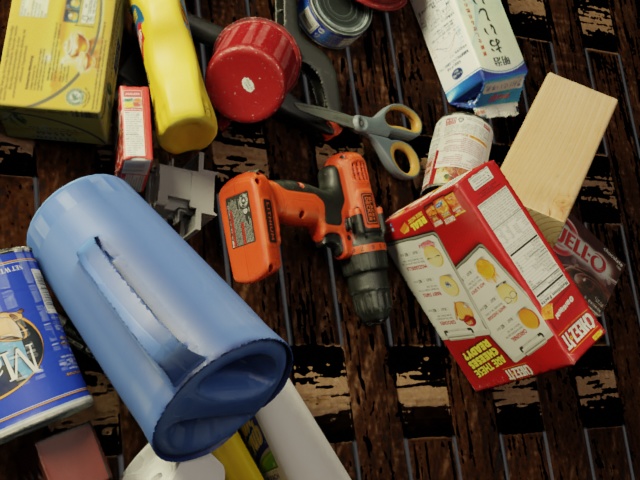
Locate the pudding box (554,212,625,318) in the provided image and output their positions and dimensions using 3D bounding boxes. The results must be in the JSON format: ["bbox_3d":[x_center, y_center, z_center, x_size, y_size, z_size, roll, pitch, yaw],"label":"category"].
[{"bbox_3d":[0.300,0.029,1.269,0.113,0.039,0.090,43,56,-10],"label":"pudding box"}]

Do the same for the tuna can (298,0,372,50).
[{"bbox_3d":[0.016,-0.261,1.207,0.086,0.034,0.086,11,68,-27],"label":"tuna can"}]

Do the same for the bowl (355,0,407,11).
[{"bbox_3d":[0.053,-0.339,1.216,0.162,0.055,0.162,24,44,-26],"label":"bowl"}]

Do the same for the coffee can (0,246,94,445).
[{"bbox_3d":[-0.259,0.089,0.874,0.102,0.103,0.140,-19,83,-34],"label":"coffee can"}]

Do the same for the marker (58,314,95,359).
[{"bbox_3d":[-0.194,0.102,0.959,0.121,0.020,0.020,34,59,-17],"label":"marker"}]

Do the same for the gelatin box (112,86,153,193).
[{"bbox_3d":[-0.177,-0.092,0.996,0.030,0.089,0.073,-1,73,-16],"label":"gelatin box"}]

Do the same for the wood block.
[{"bbox_3d":[0.263,-0.084,1.239,0.091,0.090,0.205,25,57,10],"label":"wood block"}]

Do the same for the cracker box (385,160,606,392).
[{"bbox_3d":[0.172,0.040,1.113,0.072,0.164,0.213,-34,92,-33],"label":"cracker box"}]

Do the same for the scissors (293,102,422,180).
[{"bbox_3d":[0.050,-0.107,1.156,0.201,0.016,0.096,-11,87,-48],"label":"scissors"}]

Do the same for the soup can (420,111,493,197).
[{"bbox_3d":[0.155,-0.085,1.207,0.068,0.069,0.102,26,61,-21],"label":"soup can"}]

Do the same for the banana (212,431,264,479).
[{"bbox_3d":[-0.090,0.179,0.957,0.037,0.069,0.198,-29,73,-7],"label":"banana"}]

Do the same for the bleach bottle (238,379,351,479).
[{"bbox_3d":[-0.051,0.157,0.989,0.068,0.103,0.251,-26,80,-25],"label":"bleach bottle"}]

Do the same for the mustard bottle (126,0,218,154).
[{"bbox_3d":[-0.146,-0.185,1.017,0.058,0.096,0.191,-13,78,-7],"label":"mustard bottle"}]

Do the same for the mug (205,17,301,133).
[{"bbox_3d":[-0.075,-0.157,1.067,0.093,0.117,0.081,32,25,-10],"label":"mug"}]

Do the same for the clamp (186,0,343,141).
[{"bbox_3d":[-0.052,-0.193,1.140,0.164,0.036,0.210,-31,94,-27],"label":"clamp"}]

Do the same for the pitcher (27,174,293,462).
[{"bbox_3d":[-0.146,0.051,0.881,0.144,0.149,0.243,-16,50,-41],"label":"pitcher"}]

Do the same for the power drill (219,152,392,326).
[{"bbox_3d":[-0.007,0.001,1.068,0.187,0.057,0.184,-2,76,-46],"label":"power drill"}]

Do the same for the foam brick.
[{"bbox_3d":[-0.214,0.187,0.881,0.051,0.078,0.053,-19,81,-33],"label":"foam brick"}]
